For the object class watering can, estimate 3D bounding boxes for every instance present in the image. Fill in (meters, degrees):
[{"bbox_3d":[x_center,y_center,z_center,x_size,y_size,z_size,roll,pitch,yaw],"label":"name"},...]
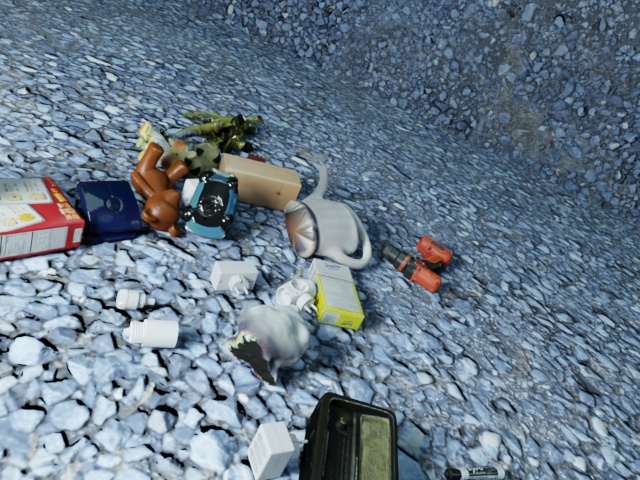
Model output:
[{"bbox_3d":[0.004,-0.067,1.322,0.225,0.102,0.354,0,52,-38],"label":"watering can"}]

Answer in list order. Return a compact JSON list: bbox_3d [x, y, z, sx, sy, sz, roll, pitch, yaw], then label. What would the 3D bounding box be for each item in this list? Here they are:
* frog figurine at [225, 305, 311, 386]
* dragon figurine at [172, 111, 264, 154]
[{"bbox_3d":[-0.075,0.155,0.915,0.138,0.120,0.162,16,35,26],"label":"frog figurine"},{"bbox_3d":[-0.338,-0.355,1.609,0.245,0.120,0.412,24,22,37],"label":"dragon figurine"}]
